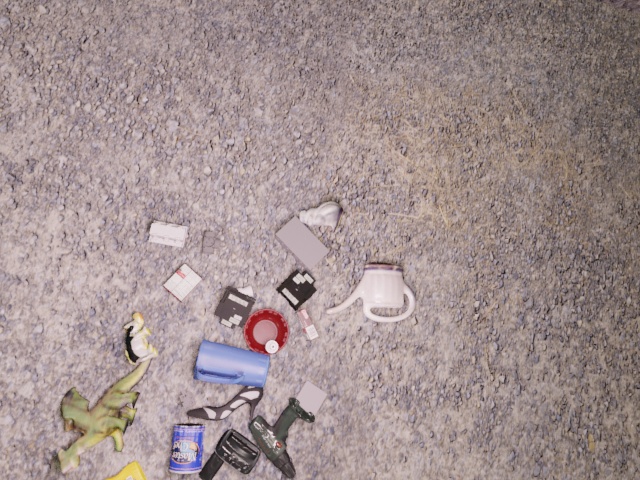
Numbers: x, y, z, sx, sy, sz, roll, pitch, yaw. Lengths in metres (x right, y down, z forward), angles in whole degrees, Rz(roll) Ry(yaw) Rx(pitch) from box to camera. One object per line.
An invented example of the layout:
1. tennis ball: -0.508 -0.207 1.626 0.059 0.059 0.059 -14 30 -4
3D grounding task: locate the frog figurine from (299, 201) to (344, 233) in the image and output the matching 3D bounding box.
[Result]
1. frog figurine: 0.006 -0.099 1.974 0.159 0.120 0.140 20 40 3

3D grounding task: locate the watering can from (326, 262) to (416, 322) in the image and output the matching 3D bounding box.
1. watering can: 0.196 0.192 1.935 0.347 0.102 0.227 5 73 -11

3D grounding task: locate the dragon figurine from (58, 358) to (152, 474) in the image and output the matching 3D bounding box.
1. dragon figurine: -0.712 0.535 1.661 0.243 0.119 0.420 12 57 -3
